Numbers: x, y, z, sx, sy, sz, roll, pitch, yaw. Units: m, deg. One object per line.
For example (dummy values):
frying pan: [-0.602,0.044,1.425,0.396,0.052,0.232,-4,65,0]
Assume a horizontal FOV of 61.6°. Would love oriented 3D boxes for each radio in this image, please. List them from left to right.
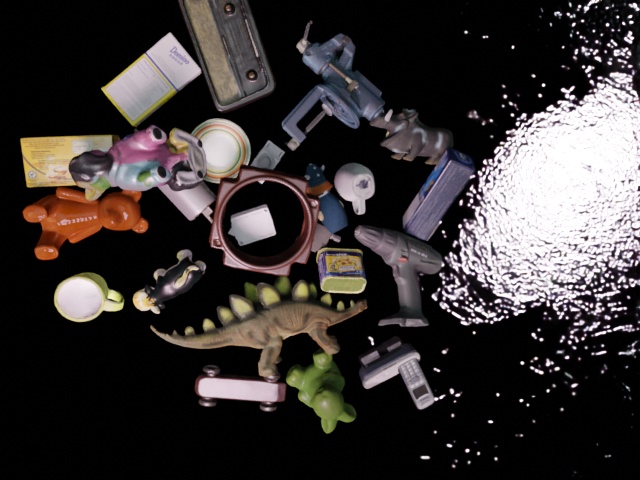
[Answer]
radio: [-0.179,-0.379,1.061,0.131,0.073,0.229,-20,103,-5]

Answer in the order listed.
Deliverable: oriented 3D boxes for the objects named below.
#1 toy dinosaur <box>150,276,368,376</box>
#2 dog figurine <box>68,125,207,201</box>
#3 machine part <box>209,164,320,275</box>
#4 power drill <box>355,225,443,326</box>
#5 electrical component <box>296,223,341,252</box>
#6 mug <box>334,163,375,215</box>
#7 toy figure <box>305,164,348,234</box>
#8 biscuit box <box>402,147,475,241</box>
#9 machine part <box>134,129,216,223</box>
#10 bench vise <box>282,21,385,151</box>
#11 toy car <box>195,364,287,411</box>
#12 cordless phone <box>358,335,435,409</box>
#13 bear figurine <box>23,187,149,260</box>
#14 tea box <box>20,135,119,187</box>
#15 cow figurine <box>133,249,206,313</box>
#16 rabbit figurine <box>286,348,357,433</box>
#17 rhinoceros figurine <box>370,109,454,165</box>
toy dinosaur: [-0.113,0.183,1.168,0.471,0.105,0.198,-15,95,-15]
dog figurine: [-0.344,-0.133,0.993,0.219,0.191,0.108,-9,87,27]
machine part: [-0.110,-0.039,1.066,0.201,0.087,0.201,11,101,-11]
power drill: [0.165,0.082,1.156,0.232,0.086,0.207,11,67,-32]
electrical component: [-0.002,-0.004,1.187,0.094,0.021,0.063,22,97,-13]
mug: [0.078,-0.107,1.136,0.081,0.107,0.109,-3,99,-7]
toy figure: [0.007,-0.089,1.151,0.058,0.064,0.154,-25,94,31]
biscuit box: [0.251,-0.096,1.147,0.063,0.059,0.202,22,125,-11]
machine part: [-0.293,-0.124,1.090,0.079,0.079,0.243,-41,105,0]
bench vise: [0.003,-0.290,1.087,0.223,0.129,0.240,42,88,-11]
toy car: [-0.178,0.331,1.207,0.202,0.053,0.089,5,90,-6]
cordless phone: [0.180,0.331,1.250,0.147,0.089,0.184,-28,108,-3]
bear figurine: [-0.450,-0.041,1.058,0.196,0.132,0.120,-1,118,-4]
tea box: [-0.484,-0.156,1.058,0.170,0.068,0.098,-2,100,-7]
cow figurine: [-0.317,0.099,1.118,0.167,0.098,0.068,-40,110,0]
rabbit figurine: [0.006,0.345,1.178,0.121,0.170,0.159,-26,103,-3]
rhinoceros figurine: [0.198,-0.223,1.151,0.190,0.073,0.112,15,99,-12]
